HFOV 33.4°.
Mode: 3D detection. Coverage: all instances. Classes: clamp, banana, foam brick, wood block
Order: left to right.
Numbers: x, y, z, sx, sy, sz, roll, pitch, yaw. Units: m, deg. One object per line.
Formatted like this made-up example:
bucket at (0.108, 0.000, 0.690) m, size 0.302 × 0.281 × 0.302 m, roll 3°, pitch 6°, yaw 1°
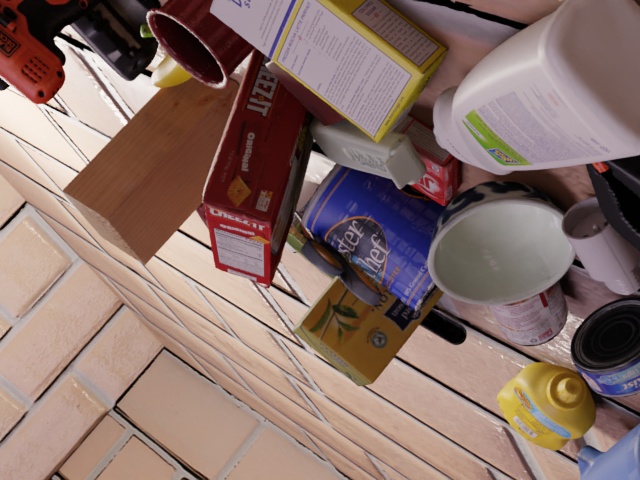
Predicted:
wood block at (-0.170, -0.087, 1.179) m, size 0.090 × 0.206 × 0.090 m, roll 28°, pitch 161°, yaw 38°
banana at (-0.143, -0.196, 1.089) m, size 0.198 × 0.069 × 0.037 m, roll 122°, pitch 142°, yaw -80°
foam brick at (0.003, -0.143, 0.906) m, size 0.078 × 0.051 × 0.053 m, roll 45°, pitch 165°, yaw -14°
clamp at (0.095, 0.069, 1.302) m, size 0.172 × 0.039 × 0.120 m, roll 19°, pitch 153°, yaw 53°
clamp at (0.254, 0.008, 0.754) m, size 0.210 × 0.036 × 0.165 m, roll 45°, pitch 165°, yaw -9°

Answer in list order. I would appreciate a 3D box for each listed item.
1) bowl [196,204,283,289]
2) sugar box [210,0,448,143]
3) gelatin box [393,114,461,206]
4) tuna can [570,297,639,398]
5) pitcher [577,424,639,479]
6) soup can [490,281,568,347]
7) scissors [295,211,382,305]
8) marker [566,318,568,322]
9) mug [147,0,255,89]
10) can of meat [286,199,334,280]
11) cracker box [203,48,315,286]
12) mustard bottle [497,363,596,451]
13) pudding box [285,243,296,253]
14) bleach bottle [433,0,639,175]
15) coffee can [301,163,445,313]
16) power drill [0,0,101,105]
bowl at (-0.093, -0.019, 1.308) m, size 0.162 × 0.055 × 0.162 m, roll 48°, pitch 166°, yaw 15°
sugar box at (0.003, -0.162, 0.820) m, size 0.176 × 0.048 × 0.093 m, roll 41°, pitch 143°, yaw 6°
gelatin box at (0.082, -0.076, 0.942) m, size 0.089 × 0.030 × 0.073 m, roll 35°, pitch 164°, yaw 20°
tuna can at (0.254, 0.088, 0.891) m, size 0.033 × 0.086 × 0.086 m, roll 50°, pitch 162°, yaw -25°
pitcher at (0.347, 0.250, 1.050) m, size 0.149 × 0.145 × 0.243 m, roll 3°, pitch 155°, yaw 4°
soup can at (0.183, 0.044, 0.970) m, size 0.069 × 0.068 × 0.102 m, roll 28°, pitch 161°, yaw 39°
scissors at (-0.007, 0.001, 1.054) m, size 0.096 × 0.016 × 0.202 m, roll 31°, pitch -171°, yaw -42°
marker at (0.191, 0.050, 1.056) m, size 0.121 × 0.020 × 0.020 m, roll 33°, pitch 163°, yaw 25°
mug at (-0.093, -0.191, 0.940) m, size 0.093 × 0.081 × 0.117 m, roll 43°, pitch 164°, yaw -10°
can of meat at (0.020, -0.008, 1.179) m, size 0.102 × 0.084 × 0.057 m, roll 38°, pitch 166°, yaw 9°
cracker box at (-0.056, -0.065, 1.032) m, size 0.072 × 0.164 × 0.214 m, roll 16°, pitch 163°, yaw 3°
mustard bottle at (0.258, 0.182, 1.192) m, size 0.096 × 0.058 × 0.192 m, roll 44°, pitch 166°, yaw 12°
pudding box at (-0.049, -0.034, 1.360) m, size 0.113 × 0.039 × 0.090 m, roll 45°, pitch 165°, yaw -9°
bleach bottle at (0.135, -0.093, 0.715) m, size 0.102 × 0.068 × 0.251 m, roll 45°, pitch 167°, yaw -12°
coffee can at (0.068, -0.013, 1.016) m, size 0.140 × 0.102 × 0.103 m, roll 38°, pitch 165°, yaw 10°
power drill at (-0.281, -0.250, 1.029) m, size 0.184 × 0.187 × 0.057 m, roll 41°, pitch 166°, yaw -7°
